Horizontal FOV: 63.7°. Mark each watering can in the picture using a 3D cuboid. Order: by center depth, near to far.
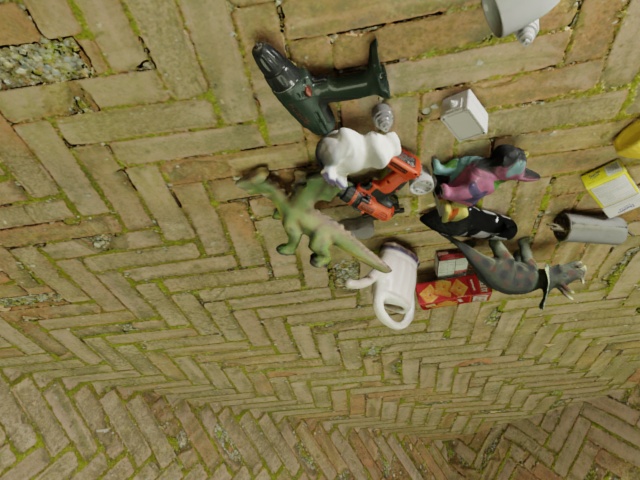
[{"bbox_3d":[0.180,0.104,1.381,0.103,0.229,0.342,-5,-31,35],"label":"watering can"}]

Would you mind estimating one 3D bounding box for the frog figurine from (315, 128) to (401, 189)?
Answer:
[{"bbox_3d":[0.075,-0.182,1.036,0.158,0.125,0.135,-36,-36,14],"label":"frog figurine"}]

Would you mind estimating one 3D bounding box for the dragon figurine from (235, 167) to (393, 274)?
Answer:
[{"bbox_3d":[0.004,-0.060,1.182,0.410,0.125,0.237,17,-41,0],"label":"dragon figurine"}]
